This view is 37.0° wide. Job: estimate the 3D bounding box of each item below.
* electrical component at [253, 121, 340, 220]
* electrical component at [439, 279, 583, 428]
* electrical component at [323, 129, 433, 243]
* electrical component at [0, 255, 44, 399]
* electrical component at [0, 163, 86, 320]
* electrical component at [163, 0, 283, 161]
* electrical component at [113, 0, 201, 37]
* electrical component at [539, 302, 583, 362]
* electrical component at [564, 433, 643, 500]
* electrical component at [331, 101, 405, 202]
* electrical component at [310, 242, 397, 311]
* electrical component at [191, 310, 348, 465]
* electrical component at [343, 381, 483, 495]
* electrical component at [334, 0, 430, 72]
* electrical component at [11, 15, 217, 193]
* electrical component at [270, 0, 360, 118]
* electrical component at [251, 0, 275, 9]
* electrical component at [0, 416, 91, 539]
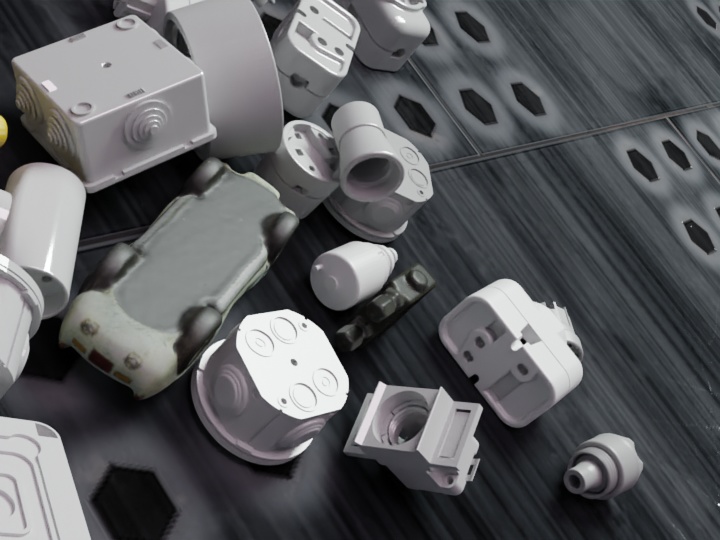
[{"bbox_3d":[-0.043,-0.068,0.750,0.055,0.047,0.055,26,40,-24],"label":"electrical component"},{"bbox_3d":[0.111,0.057,0.773,0.095,0.054,0.059,53,37,10],"label":"electrical component"},{"bbox_3d":[0.011,-0.064,0.796,0.080,0.051,0.080,26,40,-24],"label":"electrical component"},{"bbox_3d":[-0.190,0.026,0.492,0.080,0.080,0.051,25,46,-25],"label":"electrical component"},{"bbox_3d":[-0.188,-0.022,0.569,0.079,0.043,0.077,23,42,-27],"label":"electrical component"},{"bbox_3d":[-0.097,-0.123,0.705,0.060,0.108,0.108,-16,64,-17],"label":"electrical component"},{"bbox_3d":[-0.151,-0.191,0.765,0.076,0.047,0.083,16,45,-34],"label":"electrical component"},{"bbox_3d":[0.148,0.052,0.827,0.040,0.040,0.046,27,34,-23],"label":"electrical component"},{"bbox_3d":[0.167,0.141,0.756,0.062,0.043,0.043,-10,63,-47],"label":"electrical component"},{"bbox_3d":[0.002,-0.084,0.733,0.044,0.044,0.065,18,38,-32],"label":"electrical component"},{"bbox_3d":[0.000,0.000,0.732,0.040,0.040,0.078,52,36,10],"label":"electrical component"},{"bbox_3d":[-0.051,0.065,0.611,0.080,0.051,0.080,26,40,-24],"label":"electrical component"},{"bbox_3d":[0.037,0.102,0.643,0.063,0.081,0.042,50,53,-40],"label":"electrical component"},{"bbox_3d":[0.017,-0.232,0.957,0.054,0.059,0.095,-4,58,-46],"label":"electrical component"},{"bbox_3d":[-0.146,-0.101,0.633,0.100,0.048,0.100,-29,51,-26],"label":"electrical component"},{"bbox_3d":[-0.043,-0.165,0.834,0.054,0.059,0.095,33,38,-16],"label":"electrical component"},{"bbox_3d":[-0.094,-0.229,0.849,0.076,0.066,0.047,45,22,-56],"label":"electrical component"},{"bbox_3d":[-0.156,0.113,0.428,0.078,0.057,0.113,15,23,-34],"label":"electrical component"}]
